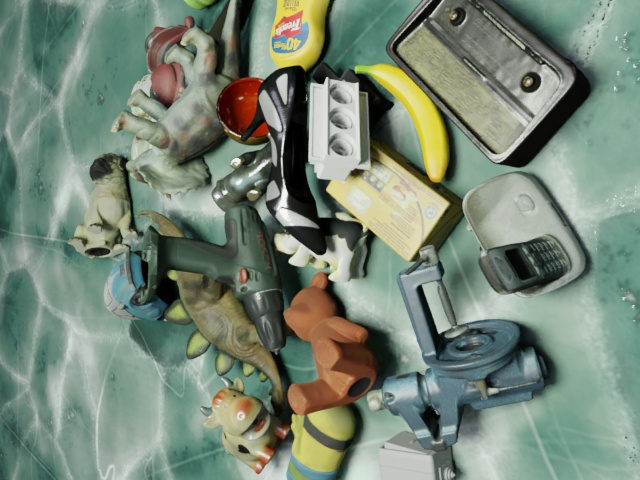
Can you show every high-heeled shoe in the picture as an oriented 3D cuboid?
[{"bbox_3d":[-0.021,-0.113,0.743,0.145,0.086,0.249,-39,78,28],"label":"high-heeled shoe"}]

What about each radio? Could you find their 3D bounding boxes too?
[{"bbox_3d":[0.200,-0.209,0.654,0.131,0.073,0.230,-49,64,27],"label":"radio"}]

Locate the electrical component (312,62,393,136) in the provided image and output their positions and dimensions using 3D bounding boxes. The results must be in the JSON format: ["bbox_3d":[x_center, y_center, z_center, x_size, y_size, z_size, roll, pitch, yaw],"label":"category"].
[{"bbox_3d":[0.041,-0.209,0.790,0.119,0.047,0.074,48,116,27],"label":"electrical component"}]

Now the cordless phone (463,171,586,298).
[{"bbox_3d":[0.201,-0.003,0.589,0.089,0.184,0.146,-38,69,36],"label":"cordless phone"}]

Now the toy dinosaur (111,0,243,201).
[{"bbox_3d":[-0.212,-0.227,0.932,0.405,0.192,0.131,-42,31,14],"label":"toy dinosaur"}]

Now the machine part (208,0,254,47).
[{"bbox_3d":[-0.168,-0.374,0.951,0.139,0.039,0.084,-53,57,27],"label":"machine part"}]

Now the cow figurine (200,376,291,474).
[{"bbox_3d":[-0.114,0.281,0.822,0.127,0.085,0.194,30,149,8],"label":"cow figurine"}]

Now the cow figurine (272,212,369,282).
[{"bbox_3d":[-0.004,-0.003,0.812,0.168,0.068,0.098,20,103,35],"label":"cow figurine"}]

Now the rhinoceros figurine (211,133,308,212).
[{"bbox_3d":[-0.099,-0.111,0.861,0.190,0.112,0.073,-35,100,18],"label":"rhinoceros figurine"}]

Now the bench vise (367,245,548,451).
[{"bbox_3d":[0.146,0.126,0.659,0.224,0.129,0.240,-15,99,28],"label":"bench vise"}]

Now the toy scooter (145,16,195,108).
[{"bbox_3d":[-0.270,-0.338,1.005,0.135,0.075,0.184,-27,71,36],"label":"toy scooter"}]

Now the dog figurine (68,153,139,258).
[{"bbox_3d":[-0.467,-0.072,1.155,0.172,0.121,0.190,-28,60,30],"label":"dog figurine"}]

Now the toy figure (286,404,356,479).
[{"bbox_3d":[0.001,0.322,0.809,0.089,0.082,0.180,15,95,23],"label":"toy figure"}]

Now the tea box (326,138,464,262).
[{"bbox_3d":[0.102,-0.058,0.733,0.170,0.068,0.098,45,116,27],"label":"tea box"}]

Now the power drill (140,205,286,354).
[{"bbox_3d":[-0.153,0.055,0.787,0.086,0.207,0.232,133,133,-60],"label":"power drill"}]

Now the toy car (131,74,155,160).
[{"bbox_3d":[-0.340,-0.228,1.069,0.074,0.056,0.201,-2,90,37],"label":"toy car"}]

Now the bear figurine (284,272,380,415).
[{"bbox_3d":[-0.005,0.135,0.762,0.120,0.132,0.196,-58,47,22],"label":"bear figurine"}]

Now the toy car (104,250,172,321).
[{"bbox_3d":[-0.348,0.099,1.007,0.103,0.161,0.109,-21,56,2],"label":"toy car"}]

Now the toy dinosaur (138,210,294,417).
[{"bbox_3d":[-0.188,0.096,0.930,0.198,0.105,0.471,-44,66,29],"label":"toy dinosaur"}]
